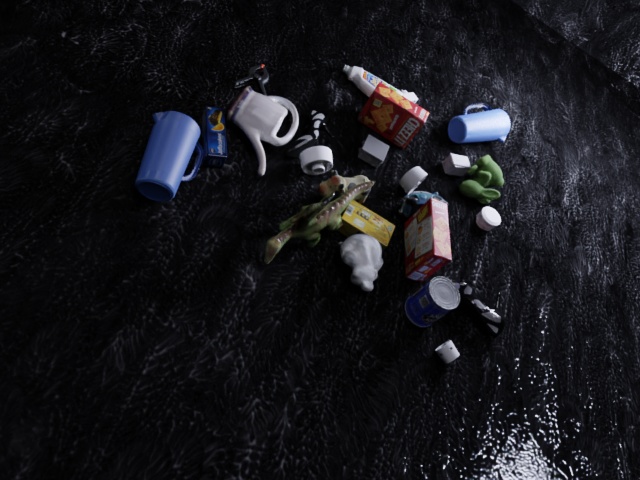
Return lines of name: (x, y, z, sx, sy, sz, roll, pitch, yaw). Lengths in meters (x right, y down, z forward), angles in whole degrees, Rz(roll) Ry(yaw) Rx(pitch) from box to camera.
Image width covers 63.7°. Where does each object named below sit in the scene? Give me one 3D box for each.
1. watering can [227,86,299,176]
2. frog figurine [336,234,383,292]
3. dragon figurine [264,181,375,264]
watering can: (-0.197, -0.365, 1.649, 0.224, 0.102, 0.356, 28, 51, -5)
frog figurine: (0.124, 0.065, 1.509, 0.136, 0.121, 0.163, 26, 37, -33)
dragon figurine: (0.004, -0.072, 1.431, 0.412, 0.241, 0.122, -38, 88, -7)
